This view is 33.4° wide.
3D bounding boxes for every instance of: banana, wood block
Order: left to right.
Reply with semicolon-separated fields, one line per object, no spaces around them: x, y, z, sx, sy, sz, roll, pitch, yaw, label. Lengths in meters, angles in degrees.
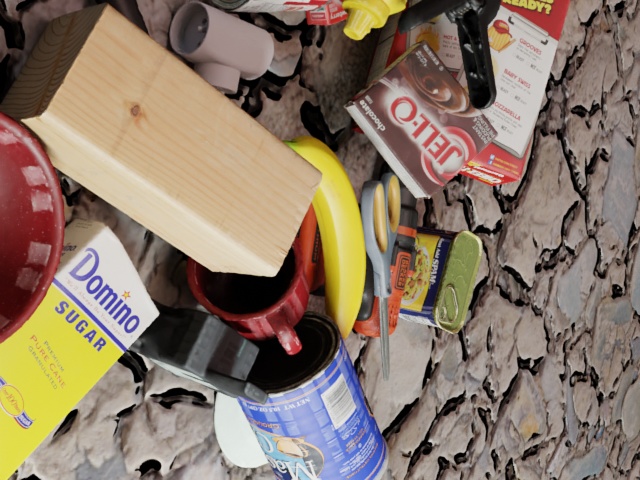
-0.109;-0.064;0.752;0.205;0.090;0.090;37;69;-33;wood block
0.006;-0.012;0.897;0.069;0.037;0.198;-35;121;-29;banana

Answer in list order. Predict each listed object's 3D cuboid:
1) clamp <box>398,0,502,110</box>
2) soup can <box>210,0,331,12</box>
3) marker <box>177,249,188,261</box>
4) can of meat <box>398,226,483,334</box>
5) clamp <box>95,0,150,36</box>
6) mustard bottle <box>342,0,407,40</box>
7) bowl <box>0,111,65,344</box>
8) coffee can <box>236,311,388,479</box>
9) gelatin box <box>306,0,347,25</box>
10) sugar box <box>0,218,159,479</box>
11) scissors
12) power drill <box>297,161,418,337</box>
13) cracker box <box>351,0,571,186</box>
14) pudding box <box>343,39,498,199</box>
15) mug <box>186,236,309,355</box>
0.132;-0.201;0.952;0.120;0.039;0.171;50;49;-29;clamp
-0.040;-0.219;0.861;0.102;0.069;0.068;-14;108;-48;soup can
-0.104;-0.043;0.857;0.020;0.020;0.121;-7;102;-50;marker
0.107;0.036;1.083;0.057;0.084;0.102;25;78;-51;can of meat
-0.152;-0.228;0.745;0.209;0.036;0.164;40;62;-49;clamp
0.070;-0.259;0.934;0.191;0.058;0.096;-62;168;-11;mustard bottle
-0.240;-0.007;0.666;0.161;0.055;0.162;-13;108;-49;bowl
-0.010;0.146;0.911;0.102;0.103;0.140;-47;130;-35;coffee can
0.021;-0.239;0.962;0.089;0.030;0.073;-30;120;-44;gelatin box
-0.195;0.074;0.747;0.176;0.048;0.093;-49;131;-32;sugar box
0.062;0.025;0.984;0.096;0.016;0.202;-61;149;-49;scissors
0.027;-0.006;0.997;0.187;0.057;0.184;14;83;-50;power drill
0.139;-0.179;1.035;0.164;0.072;0.213;19;81;-17;cracker box
0.090;-0.106;0.955;0.090;0.039;0.113;-42;98;-13;pudding box
-0.047;0.042;0.862;0.093;0.117;0.081;-33;157;-5;mug
